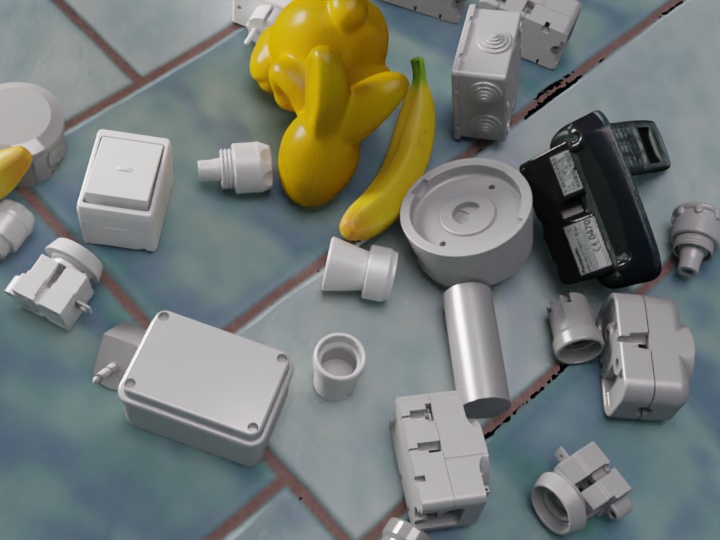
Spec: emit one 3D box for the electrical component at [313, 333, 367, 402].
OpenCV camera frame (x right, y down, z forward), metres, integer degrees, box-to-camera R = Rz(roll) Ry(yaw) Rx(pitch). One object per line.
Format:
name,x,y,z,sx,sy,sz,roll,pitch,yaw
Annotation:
electrical component,-0.017,0.076,0.823,0.040,0.046,0.040,3,59,-5

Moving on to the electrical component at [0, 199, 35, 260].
electrical component,-0.288,-0.025,0.856,0.035,0.035,0.061,25,62,8

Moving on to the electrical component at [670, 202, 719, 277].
electrical component,0.289,-0.024,0.927,0.048,0.048,0.062,19,65,4

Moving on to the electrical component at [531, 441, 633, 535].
electrical component,0.160,0.164,0.795,0.055,0.048,0.066,-24,65,-29

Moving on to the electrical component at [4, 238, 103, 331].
electrical component,-0.233,0.009,0.837,0.066,0.048,0.055,26,67,8

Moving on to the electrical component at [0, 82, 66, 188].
electrical component,-0.286,-0.113,0.900,0.080,0.051,0.080,3,59,-5

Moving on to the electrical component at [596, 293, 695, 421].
electrical component,0.227,0.069,0.855,0.059,0.053,0.095,5,58,-5

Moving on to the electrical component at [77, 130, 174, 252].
electrical component,-0.190,-0.073,0.882,0.062,0.061,0.096,8,58,-3

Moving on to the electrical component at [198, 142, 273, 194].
electrical component,-0.106,-0.086,0.912,0.062,0.043,0.043,-5,60,-9

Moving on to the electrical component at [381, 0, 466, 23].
electrical component,0.065,-0.290,1.054,0.089,0.050,0.055,18,59,3

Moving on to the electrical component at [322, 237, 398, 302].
electrical component,0.000,0.000,0.872,0.055,0.045,0.045,11,58,-1

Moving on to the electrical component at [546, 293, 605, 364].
electrical component,0.173,0.047,0.871,0.040,0.040,0.046,-3,54,-9

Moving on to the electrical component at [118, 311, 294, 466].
electrical component,-0.113,0.087,0.798,0.113,0.057,0.078,19,58,4

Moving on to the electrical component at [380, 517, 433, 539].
electrical component,0.027,0.204,0.756,0.040,0.040,0.046,30,66,11

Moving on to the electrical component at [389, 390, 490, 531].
electrical component,0.060,0.139,0.790,0.056,0.050,0.089,-5,56,-11

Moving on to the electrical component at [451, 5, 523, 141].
electrical component,0.115,-0.174,0.963,0.048,0.099,0.099,9,57,13

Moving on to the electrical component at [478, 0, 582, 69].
electrical component,0.162,-0.244,1.039,0.089,0.050,0.055,24,59,7

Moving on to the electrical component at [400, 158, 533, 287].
electrical component,0.092,-0.033,0.890,0.108,0.060,0.108,-9,49,10

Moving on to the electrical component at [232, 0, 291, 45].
electrical component,-0.082,-0.232,1.002,0.083,0.047,0.075,22,59,5
